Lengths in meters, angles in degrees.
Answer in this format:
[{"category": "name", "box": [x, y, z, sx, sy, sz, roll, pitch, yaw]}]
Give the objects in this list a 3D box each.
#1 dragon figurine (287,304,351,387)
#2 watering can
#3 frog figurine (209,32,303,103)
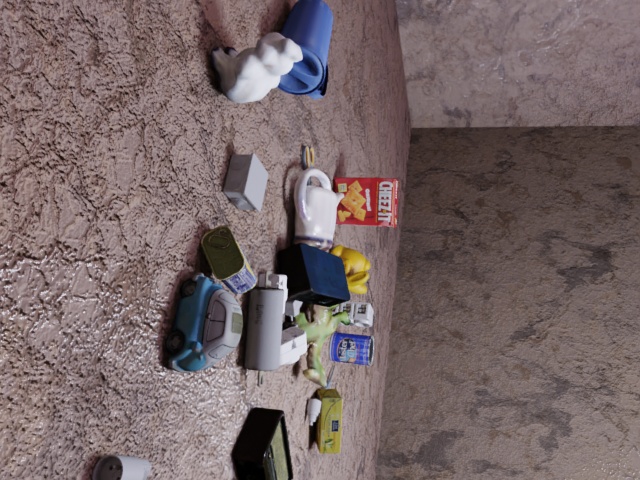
[{"category": "dragon figurine", "box": [-0.019, 0.199, 1.429, 0.244, 0.122, 0.409, -19, 102, -64]}, {"category": "watering can", "box": [0.004, -0.072, 1.423, 0.346, 0.104, 0.226, 20, 74, -68]}, {"category": "frog figurine", "box": [-0.104, -0.308, 0.931, 0.137, 0.159, 0.122, -2, 96, -73]}]
